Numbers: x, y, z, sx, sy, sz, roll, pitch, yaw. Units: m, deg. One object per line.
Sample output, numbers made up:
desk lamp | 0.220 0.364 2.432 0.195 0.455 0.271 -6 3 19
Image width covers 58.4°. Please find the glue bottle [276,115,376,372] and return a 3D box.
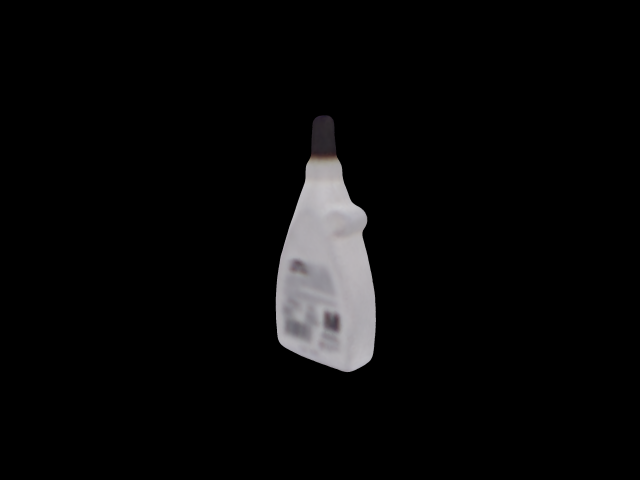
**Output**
glue bottle | 0.004 0.001 0.400 0.077 0.173 0.037 14 22 38
